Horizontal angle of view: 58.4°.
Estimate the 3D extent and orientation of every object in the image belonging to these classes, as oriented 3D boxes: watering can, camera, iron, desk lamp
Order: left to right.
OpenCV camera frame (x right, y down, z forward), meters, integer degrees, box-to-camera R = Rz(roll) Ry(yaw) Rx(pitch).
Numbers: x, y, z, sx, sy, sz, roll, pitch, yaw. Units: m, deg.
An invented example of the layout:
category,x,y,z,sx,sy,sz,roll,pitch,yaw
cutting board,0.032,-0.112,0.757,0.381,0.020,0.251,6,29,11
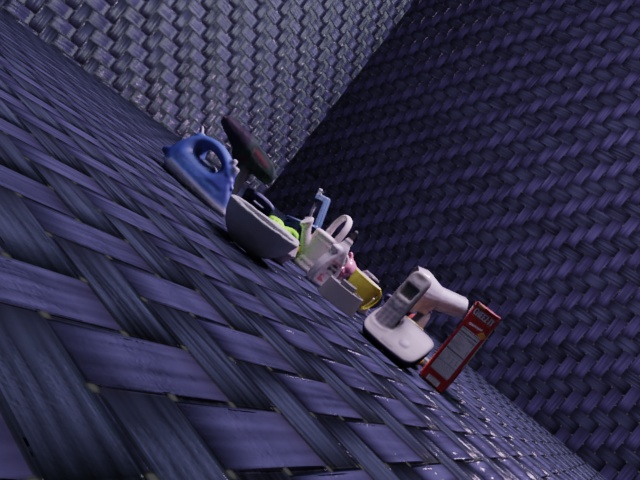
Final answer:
category,x,y,z,sx,sy,sz,roll,pitch,yaw
iron,-0.270,-0.177,1.408,0.257,0.141,0.119,39,2,31
watering can,0.015,0.006,1.590,0.174,0.194,0.100,36,2,-43
camera,0.141,0.154,1.866,0.144,0.101,0.136,37,2,-32
desk lamp,0.281,0.205,1.531,0.203,0.213,0.118,38,2,-6

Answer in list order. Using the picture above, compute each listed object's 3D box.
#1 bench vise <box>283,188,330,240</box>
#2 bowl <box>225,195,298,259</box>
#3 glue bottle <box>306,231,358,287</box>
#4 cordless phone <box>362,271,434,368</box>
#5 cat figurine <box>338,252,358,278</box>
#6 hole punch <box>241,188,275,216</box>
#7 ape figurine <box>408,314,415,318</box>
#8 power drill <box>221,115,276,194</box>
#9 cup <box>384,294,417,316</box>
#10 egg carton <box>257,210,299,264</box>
category,x,y,z,sx,sy,sz,roll,pitch,yaw
bench vise,-0.016,-0.047,1.891,0.208,0.219,0.121,38,2,-9
bowl,-0.128,-0.013,1.133,0.167,0.074,0.167,38,2,-1
glue bottle,0.041,0.045,1.459,0.037,0.173,0.078,39,2,43
cordless phone,0.195,0.167,1.224,0.147,0.185,0.094,39,2,24
cat figurine,0.059,0.081,1.787,0.127,0.117,0.067,39,2,29
hole punch,-0.192,-0.095,1.681,0.109,0.091,0.101,38,2,-2
ape figurine,0.248,0.253,1.632,0.076,0.092,0.077,36,2,-44
power drill,-0.236,-0.199,1.572,0.231,0.208,0.075,37,2,-41
cup,0.226,0.229,1.744,0.118,0.095,0.091,38,2,-3
egg carton,-0.115,-0.006,1.299,0.107,0.069,0.151,39,2,33
